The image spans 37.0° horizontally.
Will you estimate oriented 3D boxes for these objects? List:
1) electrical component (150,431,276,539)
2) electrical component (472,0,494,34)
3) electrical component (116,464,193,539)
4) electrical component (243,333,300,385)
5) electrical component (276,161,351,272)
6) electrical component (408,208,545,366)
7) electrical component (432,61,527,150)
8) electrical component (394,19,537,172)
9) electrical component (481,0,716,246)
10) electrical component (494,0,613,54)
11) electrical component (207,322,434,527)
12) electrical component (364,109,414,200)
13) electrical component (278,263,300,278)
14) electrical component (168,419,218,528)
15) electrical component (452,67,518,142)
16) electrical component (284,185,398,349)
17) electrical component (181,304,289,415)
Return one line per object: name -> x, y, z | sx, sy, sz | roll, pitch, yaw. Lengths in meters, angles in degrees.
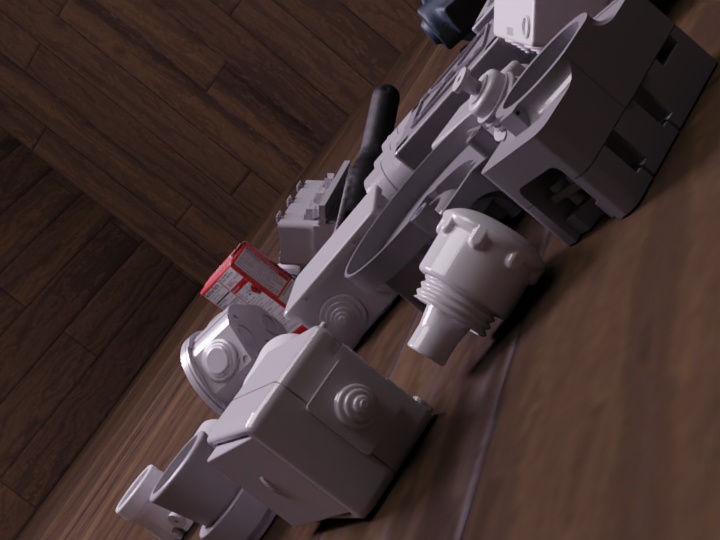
electrical component -> -0.074, 0.118, 0.561 | 0.045, 0.055, 0.045 | -50, 8, 10
electrical component -> 0.150, -0.228, 0.858 | 0.108, 0.056, 0.108 | -46, 9, 33
electrical component -> -0.139, 0.164, 0.745 | 0.040, 0.046, 0.040 | -50, 8, 10
electrical component -> -0.052, 0.081, 0.640 | 0.079, 0.044, 0.077 | -51, 8, 6
electrical component -> -0.034, -0.045, 0.992 | 0.121, 0.063, 0.078 | -67, -23, -64
electrical component -> 0.043, 0.009, 0.442 | 0.062, 0.048, 0.048 | -59, 8, -2
electrical component -> 0.091, -0.092, 0.621 | 0.076, 0.047, 0.066 | -54, 8, -27
electrical component -> 0.082, -0.114, 0.724 | 0.108, 0.056, 0.108 | -47, 9, 25
electrical component -> 0.094, -0.065, 0.439 | 0.089, 0.056, 0.050 | -55, 9, -27
electrical component -> 0.108, -0.170, 0.601 | 0.099, 0.048, 0.099 | -115, 24, -72
electrical component -> -0.019, 0.068, 0.450 | 0.061, 0.062, 0.096 | -54, 9, -22
electrical component -> 0.031, -0.065, 0.803 | 0.073, 0.052, 0.138 | -48, 8, 24
electrical component -> -0.069, 0.020, 1.007 | 0.045, 0.045, 0.055 | -48, 8, 23
electrical component -> -0.099, 0.132, 0.692 | 0.040, 0.040, 0.078 | -43, 11, 44
electrical component -> 0.079, -0.069, 0.487 | 0.040, 0.078, 0.040 | -59, 14, 25
electrical component -> 0.000, 0.000, 0.697 | 0.099, 0.048, 0.099 | -49, 8, 13
electrical component -> -0.080, 0.065, 0.749 | 0.051, 0.080, 0.080 | -43, 10, 20
